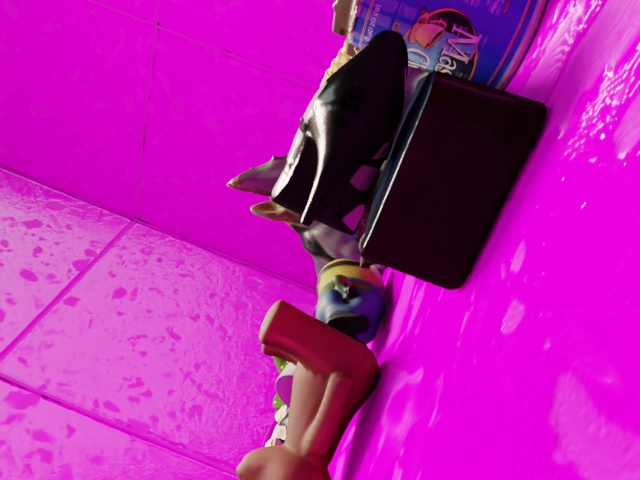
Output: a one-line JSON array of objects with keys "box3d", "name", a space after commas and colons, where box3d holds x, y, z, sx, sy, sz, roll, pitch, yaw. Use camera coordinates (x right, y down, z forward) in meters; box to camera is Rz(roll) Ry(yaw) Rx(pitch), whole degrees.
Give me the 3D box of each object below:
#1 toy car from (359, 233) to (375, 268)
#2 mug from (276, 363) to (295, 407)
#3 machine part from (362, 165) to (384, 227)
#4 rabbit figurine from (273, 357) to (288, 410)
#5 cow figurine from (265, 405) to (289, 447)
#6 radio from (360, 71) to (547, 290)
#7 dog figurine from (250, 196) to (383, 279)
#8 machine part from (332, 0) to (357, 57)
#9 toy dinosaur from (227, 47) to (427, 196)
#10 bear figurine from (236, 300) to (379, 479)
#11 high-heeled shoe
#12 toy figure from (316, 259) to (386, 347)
[{"box3d": [0.101, -0.054, 0.589, 0.202, 0.053, 0.089, -64, -5, 14], "name": "toy car"}, {"box3d": [0.006, 0.169, 0.722, 0.109, 0.081, 0.107, -37, 11, 40], "name": "mug"}, {"box3d": [0.096, -0.063, 0.762, 0.243, 0.079, 0.079, -70, 1, -72], "name": "machine part"}, {"box3d": [-0.034, 0.233, 0.960, 0.170, 0.121, 0.159, -133, 59, -75], "name": "rabbit figurine"}, {"box3d": [-0.033, 0.284, 0.784, 0.098, 0.068, 0.167, -62, 3, 26], "name": "cow figurine"}, {"box3d": [0.091, -0.057, 0.426, 0.229, 0.073, 0.131, -59, -10, -73], "name": "radio"}, {"box3d": [-0.002, -0.002, 0.825, 0.108, 0.219, 0.191, -60, -7, -58], "name": "dog figurine"}, {"box3d": [0.130, -0.321, 0.731, 0.087, 0.201, 0.201, 104, -174, -62], "name": "machine part"}, {"box3d": [0.069, -0.162, 0.653, 0.405, 0.131, 0.192, -44, 6, 10], "name": "toy dinosaur"}, {"box3d": [-0.028, 0.174, 0.492, 0.196, 0.132, 0.120, -62, -6, -16], "name": "bear figurine"}, {"box3d": [0.022, -0.081, 0.459, 0.249, 0.086, 0.145, -76, 11, -84], "name": "high-heeled shoe"}, {"box3d": [0.033, 0.072, 0.644, 0.082, 0.089, 0.180, -61, -1, 19], "name": "toy figure"}]
